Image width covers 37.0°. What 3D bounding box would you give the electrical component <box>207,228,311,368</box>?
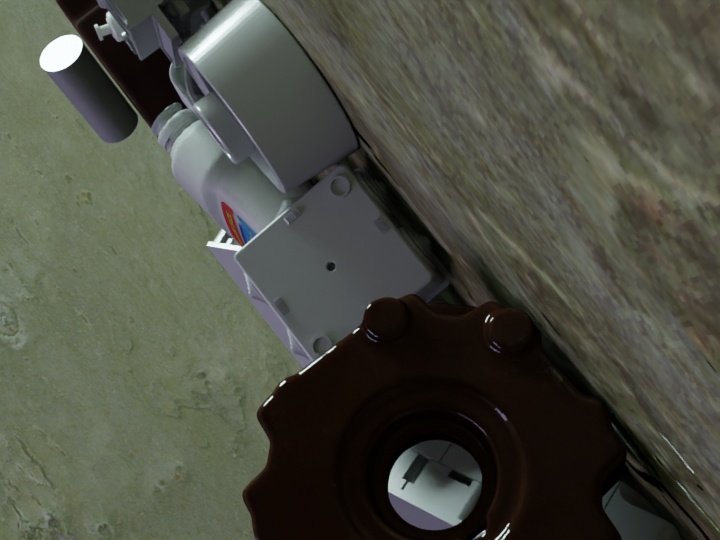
[{"bbox_3d":[-0.034,0.019,0.932,0.105,0.060,0.186,9,148,34],"label":"electrical component"}]

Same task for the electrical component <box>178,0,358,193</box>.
[{"bbox_3d":[-0.057,-0.092,0.598,0.108,0.060,0.108,52,175,6],"label":"electrical component"}]

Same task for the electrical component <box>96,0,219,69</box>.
[{"bbox_3d":[-0.123,-0.170,0.643,0.078,0.063,0.121,53,175,-8],"label":"electrical component"}]

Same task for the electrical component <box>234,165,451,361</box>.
[{"bbox_3d":[-0.011,-0.001,0.612,0.099,0.100,0.048,52,-172,10],"label":"electrical component"}]

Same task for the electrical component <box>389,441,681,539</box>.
[{"bbox_3d":[0.093,0.146,0.605,0.186,0.060,0.105,19,153,40],"label":"electrical component"}]

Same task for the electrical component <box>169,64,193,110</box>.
[{"bbox_3d":[-0.088,-0.115,0.768,0.095,0.054,0.059,52,175,5],"label":"electrical component"}]

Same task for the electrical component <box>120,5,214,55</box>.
[{"bbox_3d":[-0.134,-0.173,0.738,0.048,0.062,0.048,52,175,6],"label":"electrical component"}]

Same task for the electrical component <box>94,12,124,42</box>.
[{"bbox_3d":[-0.153,-0.184,0.777,0.040,0.078,0.040,157,90,-81],"label":"electrical component"}]

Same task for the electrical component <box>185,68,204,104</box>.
[{"bbox_3d":[-0.083,-0.122,0.671,0.055,0.055,0.047,54,179,-19],"label":"electrical component"}]

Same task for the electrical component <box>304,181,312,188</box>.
[{"bbox_3d":[-0.073,-0.070,0.982,0.055,0.050,0.089,53,176,-2],"label":"electrical component"}]
